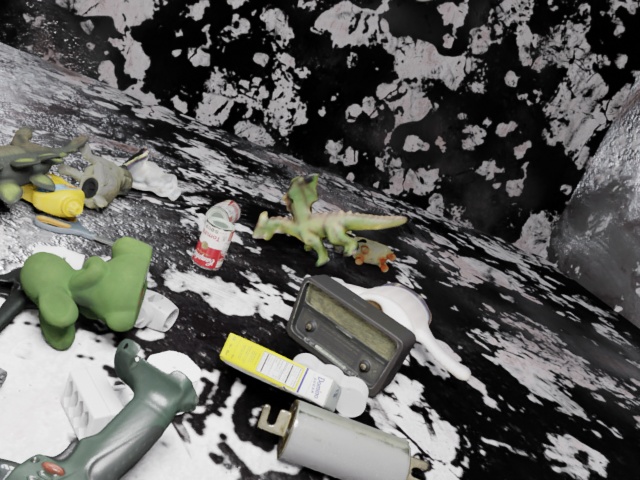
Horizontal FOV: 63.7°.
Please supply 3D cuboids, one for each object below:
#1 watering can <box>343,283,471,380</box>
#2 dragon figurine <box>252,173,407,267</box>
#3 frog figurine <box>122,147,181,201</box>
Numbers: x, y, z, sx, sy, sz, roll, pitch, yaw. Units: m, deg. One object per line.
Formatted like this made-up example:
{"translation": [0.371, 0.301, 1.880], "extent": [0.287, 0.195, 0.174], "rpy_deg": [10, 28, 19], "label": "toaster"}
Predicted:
{"translation": [0.191, 0.189, 1.152], "extent": [0.350, 0.103, 0.225], "rpy_deg": [30, 16, 24], "label": "watering can"}
{"translation": [0.004, -0.070, 1.401], "extent": [0.239, 0.408, 0.125], "rpy_deg": [59, 19, -24], "label": "dragon figurine"}
{"translation": [-0.469, -0.165, 1.428], "extent": [0.137, 0.124, 0.157], "rpy_deg": [6, -47, 53], "label": "frog figurine"}
